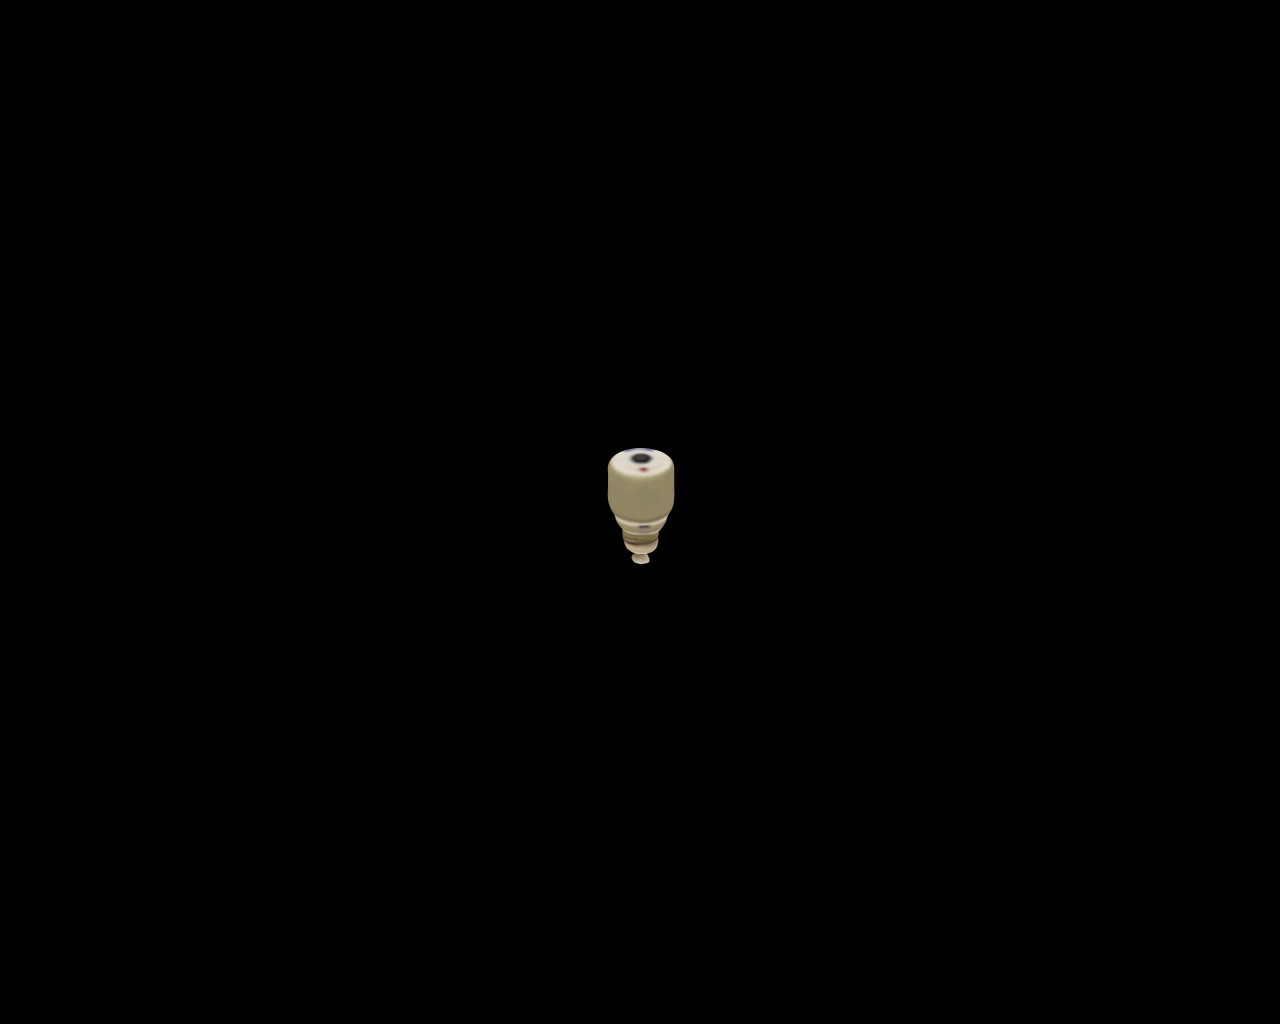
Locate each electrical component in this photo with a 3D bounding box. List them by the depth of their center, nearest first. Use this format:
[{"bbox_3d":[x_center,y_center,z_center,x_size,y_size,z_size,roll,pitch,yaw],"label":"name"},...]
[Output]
[{"bbox_3d":[0.001,-0.003,0.650,0.040,0.078,0.040,0,31,0],"label":"electrical component"}]
